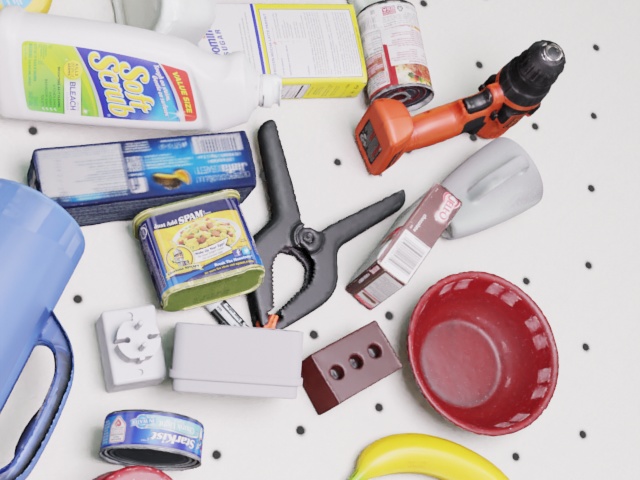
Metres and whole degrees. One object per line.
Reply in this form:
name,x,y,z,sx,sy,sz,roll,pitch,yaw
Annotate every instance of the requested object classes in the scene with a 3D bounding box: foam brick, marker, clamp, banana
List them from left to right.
marker,-0.064,0.094,0.985,0.121,0.020,0.020,48,62,1
clamp,-0.007,0.001,1.031,0.164,0.036,0.210,20,67,-14
foam brick,0.025,0.118,0.991,0.078,0.051,0.053,-27,82,-27
banana,0.115,0.221,1.000,0.197,0.037,0.069,15,85,-14

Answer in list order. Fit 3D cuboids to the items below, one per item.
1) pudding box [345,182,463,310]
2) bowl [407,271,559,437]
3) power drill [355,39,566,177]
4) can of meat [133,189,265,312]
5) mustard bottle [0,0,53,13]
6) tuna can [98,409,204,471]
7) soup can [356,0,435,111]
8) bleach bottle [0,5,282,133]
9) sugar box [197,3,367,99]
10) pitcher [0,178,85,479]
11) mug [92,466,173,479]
pudding box,0.081,0.006,1.032,0.039,0.090,0.113,41,63,-1
bowl,0.149,0.114,1.038,0.162,0.055,0.162,7,69,-18
power drill,0.138,-0.130,1.063,0.187,0.185,0.057,-17,77,-16
can of meat,-0.108,0.011,0.964,0.102,0.057,0.084,-15,65,-17
mustard bottle,-0.308,-0.232,0.990,0.191,0.058,0.096,-29,81,-27
tuna can,-0.140,0.168,0.892,0.086,0.086,0.033,12,65,-17
soup can,0.077,-0.191,1.116,0.068,0.069,0.102,-2,71,-22
bleach bottle,-0.160,-0.151,0.962,0.250,0.103,0.068,3,27,-4
sugar box,-0.045,-0.191,1.084,0.176,0.048,0.093,-4,73,-18
pitcher,-0.279,0.077,0.852,0.149,0.145,0.242,50,52,-37
mug,-0.151,0.240,0.863,0.093,0.082,0.117,-11,75,-24
